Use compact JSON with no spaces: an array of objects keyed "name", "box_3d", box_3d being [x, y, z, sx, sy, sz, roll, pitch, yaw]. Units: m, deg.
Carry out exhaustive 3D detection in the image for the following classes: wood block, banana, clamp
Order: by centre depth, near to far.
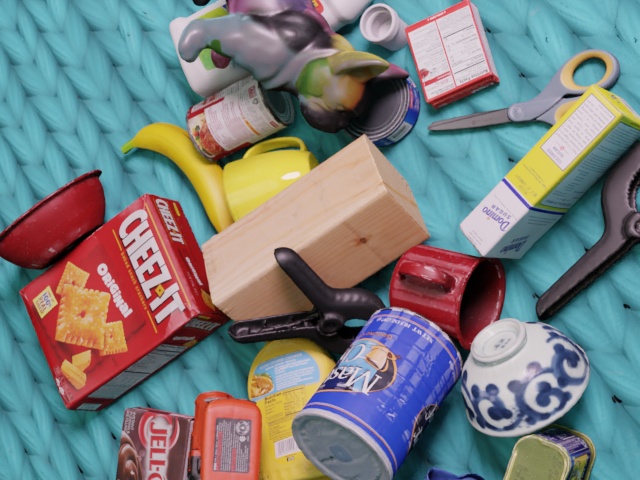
[{"name":"clamp","box_3d":[0.283,-0.005,0.962,0.165,0.036,0.210,5,84,30]},{"name":"clamp","box_3d":[-0.002,0.079,1.050,0.120,0.171,0.039,-46,29,33]},{"name":"wood block","box_3d":[-0.007,0.002,1.069,0.206,0.090,0.090,-33,43,15]},{"name":"banana","box_3d":[-0.150,-0.081,1.221,0.198,0.037,0.070,40,120,29]}]

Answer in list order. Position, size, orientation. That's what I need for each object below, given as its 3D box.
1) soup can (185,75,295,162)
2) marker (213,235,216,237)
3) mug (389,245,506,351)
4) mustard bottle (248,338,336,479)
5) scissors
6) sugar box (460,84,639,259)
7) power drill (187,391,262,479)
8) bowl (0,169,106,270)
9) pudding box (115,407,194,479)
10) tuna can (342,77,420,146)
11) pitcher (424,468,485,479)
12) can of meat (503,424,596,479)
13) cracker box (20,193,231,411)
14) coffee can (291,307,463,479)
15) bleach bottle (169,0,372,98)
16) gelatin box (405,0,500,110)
[{"name":"soup can","box_3d":[-0.087,-0.136,1.172,0.102,0.068,0.068,-23,72,24]},{"name":"marker","box_3d":[-0.082,0.040,1.173,0.020,0.020,0.121,-49,63,15]},{"name":"mug","box_3d":[0.114,0.047,1.009,0.082,0.117,0.093,14,80,35]},{"name":"mustard bottle","box_3d":[-0.026,0.159,1.088,0.096,0.058,0.191,-21,59,21]},{"name":"scissors","box_3d":[0.204,-0.142,1.037,0.202,0.016,0.096,11,91,29]},{"name":"sugar box","box_3d":[0.212,-0.057,0.969,0.176,0.093,0.048,-46,66,22]},{"name":"power drill","box_3d":[-0.103,0.237,1.072,0.057,0.188,0.184,4,75,-13]},{"name":"bowl","box_3d":[-0.306,-0.014,1.245,0.162,0.162,0.055,-36,92,20]},{"name":"pudding box","box_3d":[-0.179,0.248,1.187,0.090,0.039,0.113,3,85,29]},{"name":"tuna can","box_3d":[0.060,-0.141,1.109,0.086,0.033,0.086,-5,81,29]},{"name":"pitcher","box_3d":[0.050,0.306,1.009,0.243,0.144,0.149,-13,64,31]},{"name":"can of meat","box_3d":[0.199,0.220,0.950,0.058,0.083,0.102,18,94,27]},{"name":"cracker box","box_3d":[-0.227,0.073,1.220,0.214,0.072,0.164,-36,67,20]},{"name":"coffee can","box_3d":[0.054,0.145,0.977,0.103,0.103,0.140,17,49,30]},{"name":"bleach bottle","box_3d":[-0.040,-0.251,1.165,0.251,0.068,0.102,-26,75,22]},{"name":"gelatin box","box_3d":[0.133,-0.187,1.077,0.073,0.030,0.089,-22,73,24]}]
